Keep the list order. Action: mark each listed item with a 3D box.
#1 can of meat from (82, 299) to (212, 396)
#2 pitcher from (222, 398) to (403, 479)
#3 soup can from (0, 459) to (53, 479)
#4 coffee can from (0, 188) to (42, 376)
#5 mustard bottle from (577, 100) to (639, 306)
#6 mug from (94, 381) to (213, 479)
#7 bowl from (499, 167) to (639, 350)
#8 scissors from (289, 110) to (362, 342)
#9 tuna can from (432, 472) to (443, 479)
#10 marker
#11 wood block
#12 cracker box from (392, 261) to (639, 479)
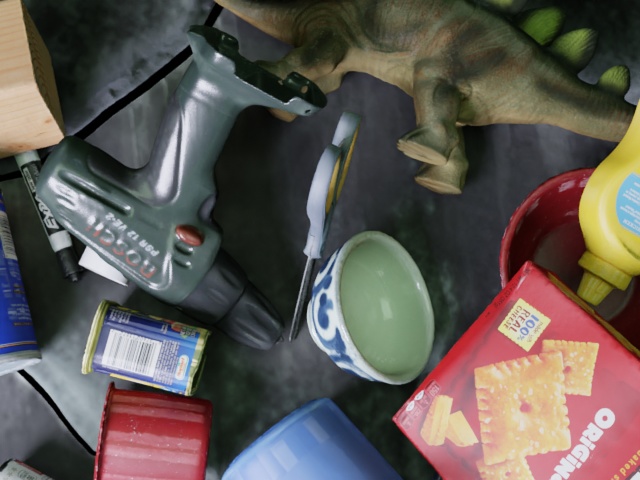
[{"bbox_3d":[-0.131,0.085,0.829,0.084,0.102,0.057,15,84,-2],"label":"can of meat"},{"bbox_3d":[0.041,0.236,0.785,0.149,0.144,0.243,-42,78,14],"label":"pitcher"},{"bbox_3d":[-0.211,0.221,0.824,0.102,0.068,0.068,27,82,3],"label":"soup can"},{"bbox_3d":[-0.283,0.039,0.830,0.102,0.103,0.140,-15,83,-4],"label":"coffee can"},{"bbox_3d":[0.252,-0.035,0.806,0.096,0.058,0.192,28,96,-22],"label":"mustard bottle"},{"bbox_3d":[-0.128,0.170,0.818,0.081,0.093,0.117,7,54,-5],"label":"mug"},{"bbox_3d":[0.221,0.025,0.867,0.162,0.055,0.162,0,82,-2],"label":"bowl"},{"bbox_3d":[-0.005,0.001,0.809,0.016,0.096,0.202,18,106,7],"label":"scissors"},{"bbox_3d":[0.128,0.212,0.850,0.086,0.034,0.086,0,82,-1],"label":"tuna can"},{"bbox_3d":[-0.223,-0.021,0.882,0.020,0.020,0.121,-23,83,-5],"label":"marker"},{"bbox_3d":[-0.320,-0.109,0.848,0.206,0.090,0.091,-15,66,-3],"label":"wood block"},{"bbox_3d":[0.177,0.145,0.760,0.164,0.072,0.214,-51,58,12],"label":"cracker box"}]
